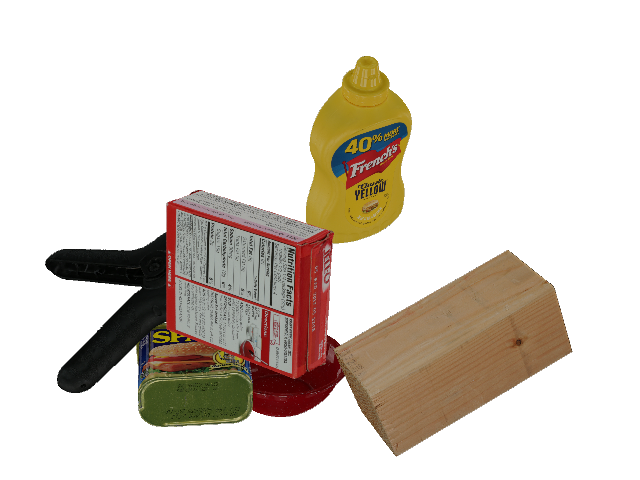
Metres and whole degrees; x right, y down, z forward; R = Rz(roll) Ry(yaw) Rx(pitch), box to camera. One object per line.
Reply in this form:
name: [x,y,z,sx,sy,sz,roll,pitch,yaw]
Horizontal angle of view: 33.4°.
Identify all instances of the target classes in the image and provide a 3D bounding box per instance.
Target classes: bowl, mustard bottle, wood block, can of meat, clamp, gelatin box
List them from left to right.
clamp: [-0.111,0.037,0.726,0.171,0.120,0.039,-17,-35,11]
can of meat: [-0.109,0.115,0.926,0.102,0.057,0.084,-3,27,-7]
gelatin box: [-0.037,0.021,0.541,0.089,0.073,0.030,17,26,31]
bowl: [-0.048,0.160,1.261,0.162,0.055,0.162,3,25,-1]
mustard bottle: [0.036,-0.085,0.972,0.096,0.192,0.058,-19,50,-20]
wood block: [0.131,0.110,1.055,0.206,0.091,0.090,-28,32,-9]
